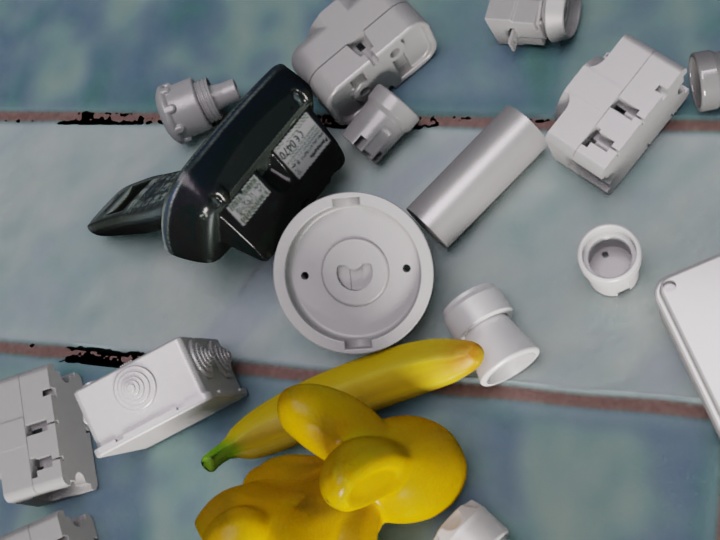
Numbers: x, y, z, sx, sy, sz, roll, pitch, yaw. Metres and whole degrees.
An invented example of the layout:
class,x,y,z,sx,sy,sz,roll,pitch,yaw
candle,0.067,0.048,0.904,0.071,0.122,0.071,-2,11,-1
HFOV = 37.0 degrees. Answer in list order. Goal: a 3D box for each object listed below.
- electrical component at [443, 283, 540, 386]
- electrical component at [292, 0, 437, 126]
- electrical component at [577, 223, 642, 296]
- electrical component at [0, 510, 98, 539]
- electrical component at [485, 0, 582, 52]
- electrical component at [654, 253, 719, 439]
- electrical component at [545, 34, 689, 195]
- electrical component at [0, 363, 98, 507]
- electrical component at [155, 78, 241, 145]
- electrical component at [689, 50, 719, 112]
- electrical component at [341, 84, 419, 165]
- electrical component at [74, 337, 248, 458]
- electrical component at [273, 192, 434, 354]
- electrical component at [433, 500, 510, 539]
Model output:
class,x,y,z,sx,sy,sz,roll,pitch,yaw
electrical component,0.086,0.043,0.714,0.045,0.045,0.055,-33,67,5
electrical component,0.000,-0.163,0.797,0.095,0.053,0.059,-40,67,2
electrical component,0.164,-0.005,0.704,0.040,0.046,0.040,-5,72,15
electrical component,-0.211,0.221,0.746,0.056,0.050,0.089,-25,68,8
electrical component,0.126,-0.189,0.773,0.055,0.048,0.066,11,77,27
electrical component,0.238,0.047,0.660,0.078,0.057,0.113,-24,68,9
electrical component,0.171,-0.107,0.728,0.056,0.050,0.089,39,91,23
electrical component,-0.234,0.122,0.783,0.056,0.050,0.089,-18,69,11
electrical component,-0.123,-0.128,0.830,0.062,0.048,0.048,-21,69,2
electrical component,0.248,-0.130,0.721,0.046,0.040,0.040,-10,71,8
electrical component,0.014,-0.105,0.784,0.040,0.040,0.046,42,94,23
electrical component,-0.136,0.085,0.740,0.100,0.100,0.048,-28,81,7
electrical component,0.000,0.000,0.739,0.108,0.060,0.108,1,95,10
electrical component,0.079,0.179,0.676,0.062,0.043,0.043,40,88,22
